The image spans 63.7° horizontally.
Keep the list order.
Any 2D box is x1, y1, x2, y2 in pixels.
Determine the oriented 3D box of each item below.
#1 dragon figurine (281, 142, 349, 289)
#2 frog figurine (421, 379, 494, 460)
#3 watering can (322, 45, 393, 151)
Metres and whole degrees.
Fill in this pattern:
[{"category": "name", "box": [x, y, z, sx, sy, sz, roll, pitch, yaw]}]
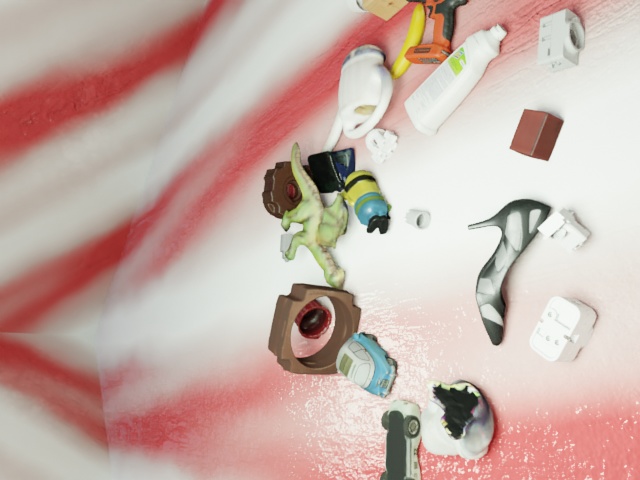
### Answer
[{"category": "dragon figurine", "box": [0.004, -0.067, 1.327, 0.242, 0.123, 0.410, -5, 91, 54]}, {"category": "frog figurine", "box": [0.244, 0.333, 0.925, 0.139, 0.124, 0.155, 44, 153, 42]}, {"category": "watering can", "box": [0.087, -0.364, 1.347, 0.344, 0.104, 0.227, -22, 61, 61]}]
